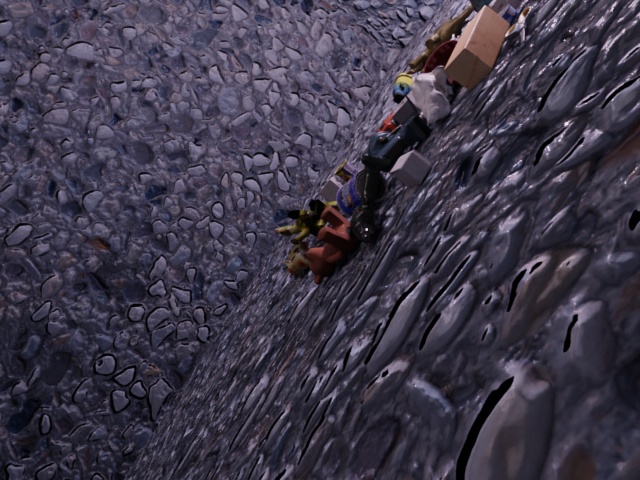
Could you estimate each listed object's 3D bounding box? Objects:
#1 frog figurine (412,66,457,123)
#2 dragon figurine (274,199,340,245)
[{"bbox_3d":[0.299,-0.374,1.394,0.135,0.123,0.162,68,-140,-59],"label":"frog figurine"},{"bbox_3d":[0.006,-0.095,1.887,0.408,0.122,0.245,-23,4,17],"label":"dragon figurine"}]
